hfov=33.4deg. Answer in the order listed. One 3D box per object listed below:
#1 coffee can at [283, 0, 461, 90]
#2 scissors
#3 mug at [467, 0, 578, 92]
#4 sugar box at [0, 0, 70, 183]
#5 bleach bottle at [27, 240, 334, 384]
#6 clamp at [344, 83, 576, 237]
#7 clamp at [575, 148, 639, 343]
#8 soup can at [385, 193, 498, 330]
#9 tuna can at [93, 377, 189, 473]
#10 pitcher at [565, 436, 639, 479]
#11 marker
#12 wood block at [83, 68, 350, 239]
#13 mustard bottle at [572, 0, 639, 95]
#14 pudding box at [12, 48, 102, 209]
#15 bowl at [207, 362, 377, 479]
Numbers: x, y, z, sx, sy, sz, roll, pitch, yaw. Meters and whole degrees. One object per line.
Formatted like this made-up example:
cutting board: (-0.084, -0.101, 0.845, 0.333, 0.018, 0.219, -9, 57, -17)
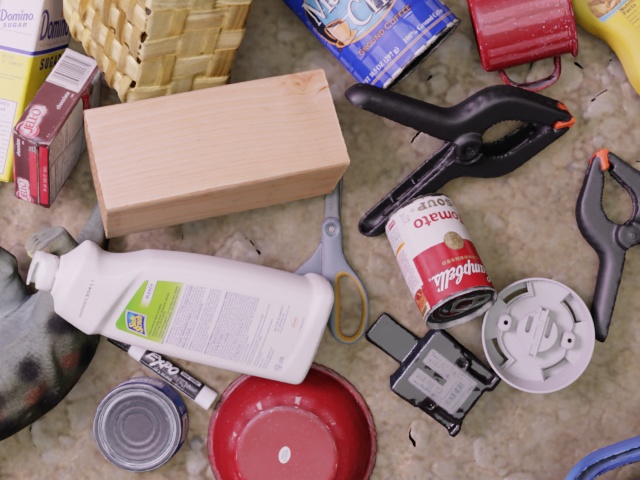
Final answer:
coffee can: (0.039, -0.207, 0.934, 0.103, 0.103, 0.140, -43, 89, 4)
scissors: (-0.007, 0.001, 0.989, 0.096, 0.016, 0.202, -12, 91, 5)
mug: (0.178, -0.185, 0.939, 0.081, 0.093, 0.117, -13, 119, 9)
sugar box: (-0.266, -0.141, 0.962, 0.048, 0.093, 0.176, 15, 94, 2)
bleach bottle: (-0.121, 0.049, 0.914, 0.250, 0.068, 0.102, 17, 99, -19)
clamp: (0.119, -0.093, 0.933, 0.210, 0.036, 0.164, -19, 135, -2)
clamp: (0.270, 0.005, 0.960, 0.120, 0.039, 0.171, -27, 85, -2)
soup can: (0.105, 0.018, 0.938, 0.068, 0.068, 0.102, -24, 63, 4)
tuna can: (-0.167, 0.173, 0.998, 0.086, 0.033, 0.086, 0, 92, 4)
pitcher: (0.261, 0.267, 0.929, 0.243, 0.145, 0.149, -14, 58, 7)
marker: (-0.150, 0.118, 1.002, 0.121, 0.020, 0.020, 34, 94, 2)
wood block: (-0.091, -0.074, 0.919, 0.206, 0.090, 0.091, -12, 77, -14)
mustard bottle: (0.272, -0.215, 0.940, 0.096, 0.058, 0.191, -41, 90, 0)
pudding box: (-0.231, -0.098, 0.939, 0.039, 0.090, 0.113, 22, 52, 1)
bowl: (-0.028, 0.193, 0.979, 0.162, 0.055, 0.162, 0, 92, 4)
